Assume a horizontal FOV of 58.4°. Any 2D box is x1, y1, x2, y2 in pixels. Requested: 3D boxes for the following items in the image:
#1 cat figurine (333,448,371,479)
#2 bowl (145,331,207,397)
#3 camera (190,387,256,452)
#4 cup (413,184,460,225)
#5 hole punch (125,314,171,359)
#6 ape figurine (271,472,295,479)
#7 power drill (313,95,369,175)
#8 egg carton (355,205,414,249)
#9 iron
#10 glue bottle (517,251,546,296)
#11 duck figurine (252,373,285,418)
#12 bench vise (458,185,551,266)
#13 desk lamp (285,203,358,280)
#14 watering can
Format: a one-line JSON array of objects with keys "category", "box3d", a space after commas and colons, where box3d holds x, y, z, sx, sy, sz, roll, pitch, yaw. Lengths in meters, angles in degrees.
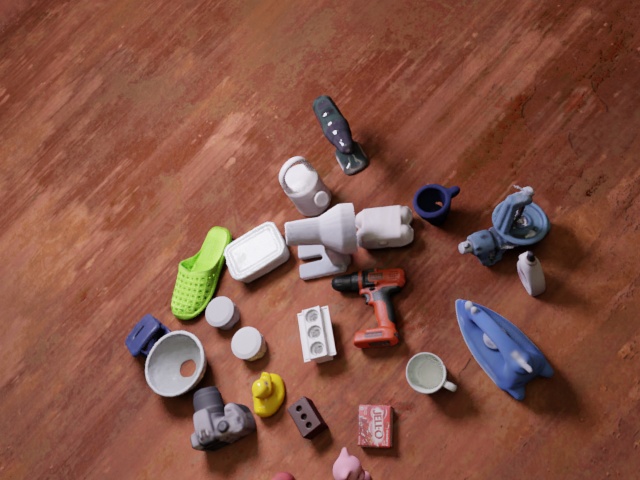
[{"category": "cat figurine", "box3d": [0.054, 0.505, 1.192, 0.067, 0.118, 0.128, 16, 72, 26]}, {"category": "bowl", "box3d": [-0.351, 0.319, 1.451, 0.167, 0.075, 0.167, -8, 64, 17]}, {"category": "camera", "box3d": [-0.246, 0.413, 1.353, 0.143, 0.101, 0.136, -26, 60, 7]}, {"category": "cup", "box3d": [0.290, -0.084, 1.395, 0.117, 0.095, 0.091, -28, 60, 6]}, {"category": "hole punch", "box3d": [-0.463, 0.256, 1.511, 0.100, 0.091, 0.109, 32, 80, 29]}, {"category": "ape figurine", "box3d": [-0.088, 0.543, 1.241, 0.077, 0.092, 0.076, 14, 72, 25]}, {"category": "power drill", "box3d": [0.057, -0.264, 1.497, 0.075, 0.209, 0.229, -29, 60, 5]}, {"category": "egg carton", "box3d": [0.160, -0.029, 1.431, 0.150, 0.070, 0.107, -7, 64, 17]}, {"category": "iron", "box3d": [0.364, 0.202, 1.207, 0.118, 0.142, 0.257, -39, 59, -1]}, {"category": "glue bottle", "box3d": [0.450, 0.060, 1.224, 0.037, 0.173, 0.078, -27, 60, 6]}, {"category": "duck figurine", "box3d": [-0.132, 0.360, 1.345, 0.077, 0.086, 0.104, 9, 69, 23]}, {"category": "bench vise", "box3d": [0.409, -0.024, 1.251, 0.207, 0.220, 0.121, -41, 59, -2]}, {"category": "desk lamp", "box3d": [0.013, 0.005, 1.385, 0.203, 0.214, 0.118, -13, 62, 14]}, {"category": "watering can", "box3d": [-0.040, -0.144, 1.485, 0.172, 0.194, 0.101, 18, 73, 26]}]
